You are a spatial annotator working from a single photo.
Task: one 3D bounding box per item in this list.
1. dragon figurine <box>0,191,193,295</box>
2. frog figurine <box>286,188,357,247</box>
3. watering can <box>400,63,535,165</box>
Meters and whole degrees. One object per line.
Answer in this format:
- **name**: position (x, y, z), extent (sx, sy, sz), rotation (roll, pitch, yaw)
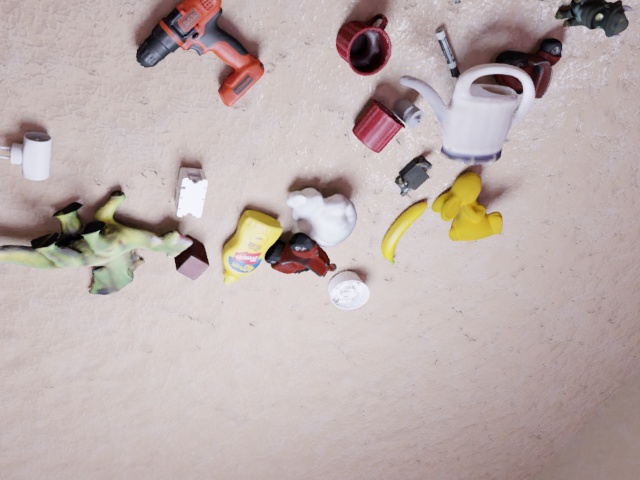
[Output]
- **dragon figurine**: position (-0.470, 0.043, 1.050), extent (0.411, 0.125, 0.237), rotation (-19, 137, -8)
- **frog figurine**: position (0.004, -0.059, 1.171), extent (0.136, 0.125, 0.157), rotation (-27, 144, 21)
- **watering can**: position (0.311, -0.268, 1.112), extent (0.349, 0.106, 0.219), rotation (-8, 124, -20)
